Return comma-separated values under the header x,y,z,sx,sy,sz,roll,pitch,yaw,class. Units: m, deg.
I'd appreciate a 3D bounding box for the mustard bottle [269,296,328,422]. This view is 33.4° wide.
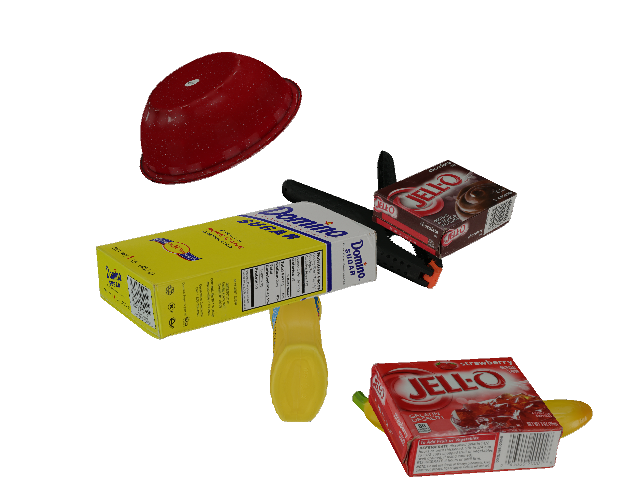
x,y,z,sx,sy,sz,roll,pitch,yaw,class
-0.026,0.101,1.136,0.058,0.096,0.191,0,27,-3,mustard bottle

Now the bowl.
x,y,z,sx,sy,sz,roll,pitch,yaw,class
-0.101,-0.120,0.948,0.162,0.055,0.162,-20,33,13,bowl

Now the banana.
x,y,z,sx,sy,sz,roll,pitch,yaw,class
0.121,0.142,0.859,0.198,0.037,0.069,4,26,7,banana

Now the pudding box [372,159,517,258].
x,y,z,sx,sy,sz,roll,pitch,yaw,class
0.119,-0.032,1.033,0.113,0.039,0.090,-23,42,-39,pudding box

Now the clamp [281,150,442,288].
x,y,z,sx,sy,sz,roll,pitch,yaw,class
0.062,-0.022,1.252,0.164,0.036,0.210,-14,51,-28,clamp

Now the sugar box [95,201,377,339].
x,y,z,sx,sy,sz,roll,pitch,yaw,class
-0.057,0.016,0.748,0.175,0.048,0.093,-17,26,-31,sugar box

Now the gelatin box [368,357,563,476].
x,y,z,sx,sy,sz,roll,pitch,yaw,class
0.079,0.096,0.596,0.089,0.030,0.073,0,26,-15,gelatin box
